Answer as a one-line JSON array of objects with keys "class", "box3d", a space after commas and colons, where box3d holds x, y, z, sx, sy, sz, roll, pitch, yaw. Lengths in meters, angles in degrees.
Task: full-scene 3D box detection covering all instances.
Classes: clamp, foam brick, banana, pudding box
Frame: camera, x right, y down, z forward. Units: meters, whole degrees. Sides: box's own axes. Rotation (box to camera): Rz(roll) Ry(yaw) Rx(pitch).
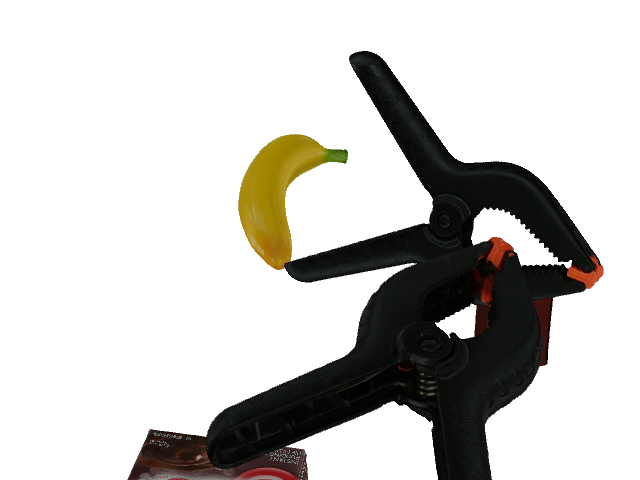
[{"class": "clamp", "box3d": [0.083, -0.026, 0.693, 0.210, 0.165, 0.036, 17, 16, 21]}, {"class": "clamp", "box3d": [0.050, 0.062, 0.440, 0.120, 0.039, 0.171, 33, 52, 23]}, {"class": "foam brick", "box3d": [0.180, 0.076, 0.998, 0.051, 0.078, 0.053, -7, 18, -26]}, {"class": "banana", "box3d": [-0.032, -0.043, 0.881, 0.070, 0.037, 0.197, 13, 35, 10]}, {"class": "pudding box", "box3d": [-0.071, 0.171, 0.697, 0.113, 0.039, 0.090, 4, 29, 8]}]
